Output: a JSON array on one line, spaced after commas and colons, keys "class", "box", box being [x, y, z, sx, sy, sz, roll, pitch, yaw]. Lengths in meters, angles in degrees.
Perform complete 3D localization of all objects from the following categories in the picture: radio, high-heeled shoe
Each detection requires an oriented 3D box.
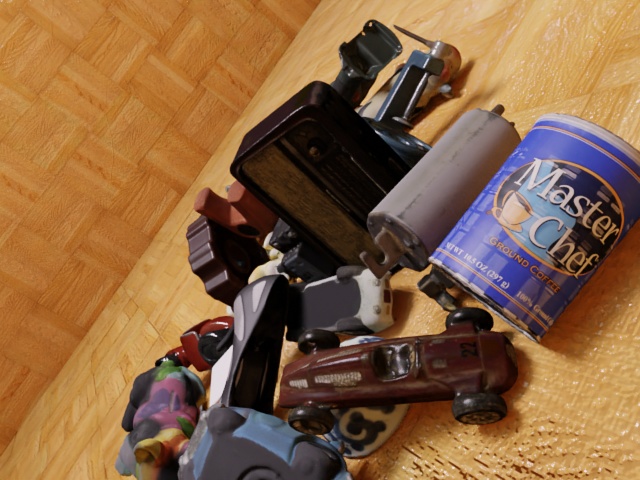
[{"class": "radio", "box": [0.026, -0.058, 0.608, 0.131, 0.229, 0.073, -35, 28, 30]}, {"class": "high-heeled shoe", "box": [-0.062, 0.159, 0.617, 0.145, 0.086, 0.249, -44, 44, 22]}]

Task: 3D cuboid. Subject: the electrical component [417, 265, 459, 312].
[{"class": "electrical component", "box": [0.137, 0.025, 0.507, 0.102, 0.045, 0.078, -46, -6, 12]}]

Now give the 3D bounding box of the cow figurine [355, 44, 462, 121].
[{"class": "cow figurine", "box": [0.137, -0.229, 0.843, 0.195, 0.085, 0.127, -41, 18, 24]}]

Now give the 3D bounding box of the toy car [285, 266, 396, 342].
[{"class": "toy car", "box": [0.014, 0.080, 0.636, 0.202, 0.056, 0.073, -24, 63, 54]}]

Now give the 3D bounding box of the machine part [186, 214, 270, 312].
[{"class": "machine part", "box": [-0.147, 0.034, 0.883, 0.056, 0.179, 0.179, -30, 28, 18]}]

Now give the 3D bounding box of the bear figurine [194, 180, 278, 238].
[{"class": "bear figurine", "box": [-0.097, -0.107, 0.861, 0.120, 0.131, 0.196, -4, 61, 40]}]

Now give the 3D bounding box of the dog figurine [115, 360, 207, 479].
[{"class": "dog figurine", "box": [-0.190, 0.240, 0.681, 0.219, 0.108, 0.191, 139, 140, -59]}]

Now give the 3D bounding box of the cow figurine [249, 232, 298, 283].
[{"class": "cow figurine", "box": [-0.035, 0.022, 0.821, 0.167, 0.098, 0.068, -60, -19, -10]}]

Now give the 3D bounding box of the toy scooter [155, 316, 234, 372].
[{"class": "toy scooter", "box": [-0.173, 0.165, 0.882, 0.184, 0.075, 0.135, -23, 5, 29]}]

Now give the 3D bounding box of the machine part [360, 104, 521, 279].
[{"class": "machine part", "box": [0.127, -0.052, 0.540, 0.243, 0.079, 0.079, -47, 18, -21]}]

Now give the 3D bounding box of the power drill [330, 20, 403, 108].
[{"class": "power drill", "box": [0.057, -0.277, 0.915, 0.232, 0.086, 0.207, -46, 8, -24]}]

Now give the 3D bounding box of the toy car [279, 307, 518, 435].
[{"class": "toy car", "box": [0.054, 0.106, 0.439, 0.202, 0.053, 0.089, -10, 50, 21]}]

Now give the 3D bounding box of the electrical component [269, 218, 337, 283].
[{"class": "electrical component", "box": [-0.002, -0.002, 0.732, 0.058, 0.115, 0.134, -38, 25, 44]}]

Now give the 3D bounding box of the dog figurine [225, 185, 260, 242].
[{"class": "dog figurine", "box": [-0.164, 0.008, 1.103, 0.172, 0.121, 0.190, 91, -173, -68]}]

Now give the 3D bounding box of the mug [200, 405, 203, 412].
[{"class": "mug", "box": [-0.243, 0.276, 0.852, 0.107, 0.081, 0.110, -52, 22, 31]}]

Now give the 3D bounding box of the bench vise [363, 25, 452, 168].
[{"class": "bench vise", "box": [0.098, -0.157, 0.733, 0.240, 0.129, 0.224, -64, 24, 22]}]

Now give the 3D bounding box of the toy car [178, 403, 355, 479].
[{"class": "toy car", "box": [-0.041, 0.214, 0.482, 0.162, 0.103, 0.109, 20, 84, 23]}]
